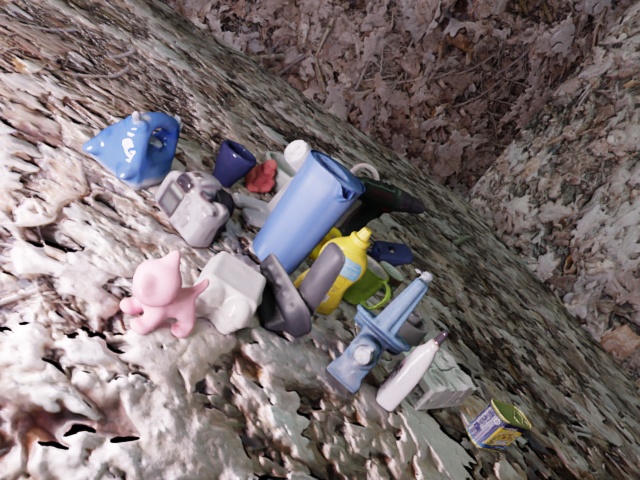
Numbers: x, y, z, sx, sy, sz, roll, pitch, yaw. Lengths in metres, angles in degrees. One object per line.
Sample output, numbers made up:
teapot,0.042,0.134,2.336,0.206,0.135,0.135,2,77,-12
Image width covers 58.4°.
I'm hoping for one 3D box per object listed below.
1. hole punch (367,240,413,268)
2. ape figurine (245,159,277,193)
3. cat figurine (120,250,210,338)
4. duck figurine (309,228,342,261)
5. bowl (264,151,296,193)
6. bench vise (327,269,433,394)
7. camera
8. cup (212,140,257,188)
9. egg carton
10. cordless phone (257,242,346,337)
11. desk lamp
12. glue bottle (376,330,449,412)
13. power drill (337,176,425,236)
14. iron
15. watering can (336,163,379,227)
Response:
hole punch,0.190,0.044,1.564,0.101,0.091,0.108,32,20,-18
ape figurine,-0.142,-0.165,1.440,0.078,0.092,0.076,31,20,-20
cat figurine,-0.203,0.067,0.763,0.128,0.117,0.067,13,31,-51
duck figurine,0.012,0.005,1.342,0.078,0.086,0.104,12,32,-52
bowl,-0.093,-0.162,1.549,0.168,0.074,0.167,34,20,-13
bench vise,0.121,0.157,0.984,0.122,0.219,0.207,35,19,-9
camera,-0.212,-0.067,1.078,0.143,0.100,0.137,47,21,25
cup,-0.208,-0.176,1.344,0.092,0.095,0.117,33,20,-14
egg carton,-0.145,0.082,0.908,0.107,0.069,0.150,35,19,-10
cordless phone,-0.032,0.060,0.986,0.094,0.185,0.147,16,29,-47
desk lamp,-0.054,-0.119,1.309,0.204,0.213,0.117,17,28,-47
glue bottle,0.165,0.218,0.996,0.037,0.173,0.078,38,19,-1
power drill,0.145,-0.068,1.560,0.230,0.208,0.075,29,21,-26
iron,-0.324,-0.190,1.097,0.118,0.141,0.259,39,19,2
watering can,0.091,-0.128,1.620,0.101,0.194,0.173,35,19,-9
